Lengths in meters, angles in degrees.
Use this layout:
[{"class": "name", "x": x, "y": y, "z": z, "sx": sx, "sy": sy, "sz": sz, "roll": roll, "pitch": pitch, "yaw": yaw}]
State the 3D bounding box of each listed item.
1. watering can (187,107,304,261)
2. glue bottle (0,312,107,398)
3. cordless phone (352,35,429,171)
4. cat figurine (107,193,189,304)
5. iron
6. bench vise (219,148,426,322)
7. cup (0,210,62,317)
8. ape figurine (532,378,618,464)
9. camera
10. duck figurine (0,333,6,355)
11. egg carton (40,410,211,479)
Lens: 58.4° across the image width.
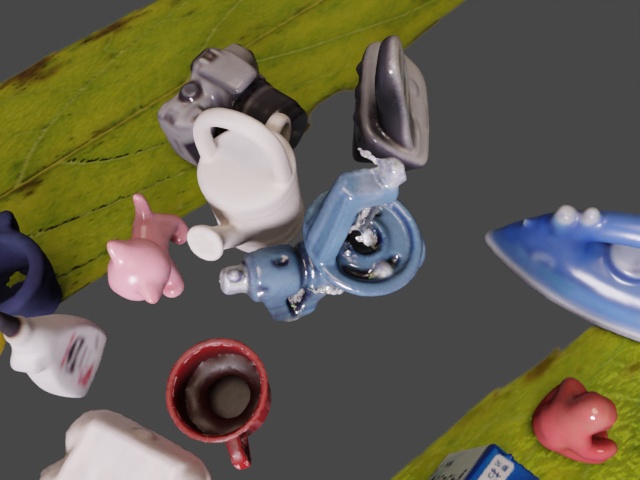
[{"class": "watering can", "x": -0.073, "y": -0.059, "z": 0.579, "sx": 0.101, "sy": 0.194, "sz": 0.173, "roll": 1, "pitch": 67, "yaw": 3}, {"class": "glue bottle", "x": -0.254, "y": 0.098, "z": 0.532, "sx": 0.037, "sy": 0.173, "sz": 0.078, "roll": 6, "pitch": 68, "yaw": 5}, {"class": "cordless phone", "x": 0.082, "y": -0.174, "z": 0.626, "sx": 0.094, "sy": 0.185, "sz": 0.147, "roll": -1, "pitch": 67, "yaw": 2}, {"class": "cat figurine", "x": -0.184, "y": 0.014, "z": 0.595, "sx": 0.067, "sy": 0.118, "sz": 0.128, "roll": -5, "pitch": 67, "yaw": 1}, {"class": "iron", "x": 0.301, "y": 0.014, "z": 0.562, "sx": 0.258, "sy": 0.141, "sz": 0.119, "roll": 19, "pitch": 69, "yaw": 10}, {"class": "bench vise", "x": 0.012, "y": 0.011, "z": 0.533, "sx": 0.207, "sy": 0.220, "sz": 0.121, "roll": -34, "pitch": 70, "yaw": -11}, {"class": "cup", "x": -0.317, "y": 0.037, "z": 0.603, "sx": 0.091, "sy": 0.095, "sz": 0.117, "roll": -10, "pitch": 67, "yaw": -2}, {"class": "ape figurine", "x": 0.242, "y": 0.165, "z": 0.528, "sx": 0.076, "sy": 0.092, "sz": 0.078, "roll": -2, "pitch": 67, "yaw": 2}, {"class": "camera", "x": -0.095, "y": -0.150, "z": 0.669, "sx": 0.136, "sy": 0.101, "sz": 0.143, "roll": 33, "pitch": 72, "yaw": 15}, {"class": "duck figurine", "x": -0.378, "y": 0.097, "z": 0.585, "sx": 0.077, "sy": 0.086, "sz": 0.104, "roll": 5, "pitch": 68, "yaw": 5}, {"class": "egg carton", "x": -0.181, "y": 0.228, "z": 0.531, "sx": 0.150, "sy": 0.069, "sz": 0.107, "roll": 22, "pitch": 70, "yaw": 11}]
